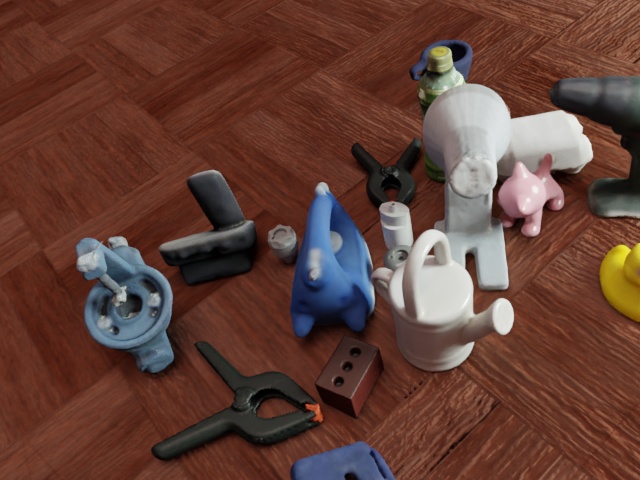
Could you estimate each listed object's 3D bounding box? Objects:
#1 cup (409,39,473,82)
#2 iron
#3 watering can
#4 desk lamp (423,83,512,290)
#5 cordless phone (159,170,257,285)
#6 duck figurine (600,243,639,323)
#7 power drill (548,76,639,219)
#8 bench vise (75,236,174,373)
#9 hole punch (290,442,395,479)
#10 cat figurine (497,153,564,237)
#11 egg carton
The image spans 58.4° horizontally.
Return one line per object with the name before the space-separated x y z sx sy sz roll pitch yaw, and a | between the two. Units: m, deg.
cup | 0.221 -0.298 1.046 0.118 0.095 0.091 -24 48 -6
iron | 0.007 0.003 0.808 0.118 0.258 0.142 -7 -42 9
watering can | 0.139 0.067 0.679 0.172 0.101 0.194 2 -40 17
desk lamp | 0.202 -0.072 0.771 0.117 0.203 0.214 -4 -41 12
cordless phone | -0.181 -0.028 0.858 0.147 0.094 0.185 -17 -43 0
duck figurine | 0.394 0.039 0.707 0.077 0.104 0.086 -15 -43 2
power drill | 0.418 -0.125 0.761 0.229 0.075 0.209 2 -40 18
bench vise | -0.286 0.060 0.785 0.122 0.220 0.206 -38 50 -18
hole punch | 0.032 0.270 0.600 0.101 0.091 0.108 -27 48 -9
cat figurine | 0.295 -0.069 0.808 0.067 0.128 0.118 28 -28 34
egg carton | 0.338 -0.143 0.894 0.150 0.107 0.069 -10 -42 7
